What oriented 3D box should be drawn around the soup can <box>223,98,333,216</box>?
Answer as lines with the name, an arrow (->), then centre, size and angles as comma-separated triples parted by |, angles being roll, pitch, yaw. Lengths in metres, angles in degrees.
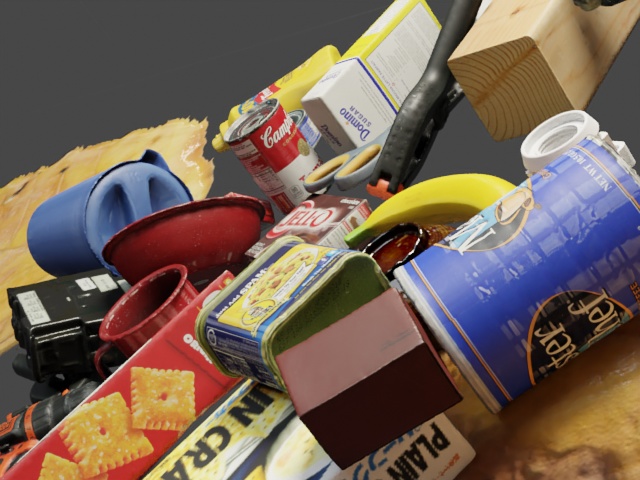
soup can -> -0.041, -0.083, 1.081 | 0.068, 0.102, 0.068 | -31, 23, 15

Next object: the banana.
banana -> 0.101, -0.022, 0.832 | 0.198, 0.037, 0.069 | -11, 38, 54

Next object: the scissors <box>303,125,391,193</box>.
scissors -> 0.050, -0.093, 1.028 | 0.096, 0.016, 0.201 | -16, 19, 33

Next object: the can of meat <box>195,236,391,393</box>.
can of meat -> -0.015, 0.046, 0.671 | 0.102, 0.057, 0.084 | -43, 25, -23

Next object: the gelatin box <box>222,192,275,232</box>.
gelatin box -> -0.100, -0.015, 1.083 | 0.089, 0.030, 0.073 | -27, -16, 24

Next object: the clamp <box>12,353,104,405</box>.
clamp -> -0.242, 0.125, 1.062 | 0.120, 0.039, 0.172 | -36, 27, -10

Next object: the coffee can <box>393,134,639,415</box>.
coffee can -> 0.129, 0.020, 0.622 | 0.140, 0.102, 0.103 | -35, 22, 4

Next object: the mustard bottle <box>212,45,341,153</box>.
mustard bottle -> -0.052, -0.164, 1.316 | 0.192, 0.058, 0.096 | -31, 22, 16

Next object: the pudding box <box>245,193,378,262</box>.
pudding box -> -0.006, 0.001, 0.947 | 0.090, 0.039, 0.114 | -43, 23, -15

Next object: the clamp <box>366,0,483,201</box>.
clamp -> 0.100, -0.118, 0.969 | 0.210, 0.036, 0.164 | -63, -15, -17

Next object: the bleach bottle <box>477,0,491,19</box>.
bleach bottle -> 0.242, -0.264, 1.068 | 0.251, 0.068, 0.102 | -26, 24, 31

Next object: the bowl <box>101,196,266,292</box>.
bowl -> -0.120, 0.017, 1.006 | 0.162, 0.055, 0.162 | -18, -16, -6

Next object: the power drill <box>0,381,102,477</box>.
power drill -> -0.261, 0.210, 0.902 | 0.185, 0.057, 0.187 | -31, 20, 24

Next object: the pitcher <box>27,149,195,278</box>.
pitcher -> -0.254, -0.002, 1.232 | 0.149, 0.145, 0.243 | -36, 15, -30

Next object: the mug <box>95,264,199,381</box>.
mug -> -0.138, 0.088, 0.917 | 0.117, 0.081, 0.093 | -36, 22, 2

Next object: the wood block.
wood block -> 0.208, -0.191, 0.935 | 0.091, 0.090, 0.205 | -10, 34, 47

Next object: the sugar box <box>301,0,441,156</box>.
sugar box -> 0.065, -0.162, 1.090 | 0.176, 0.093, 0.048 | -47, 23, -24

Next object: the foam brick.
foam brick -> 0.026, 0.074, 0.568 | 0.078, 0.051, 0.053 | -30, 36, 4

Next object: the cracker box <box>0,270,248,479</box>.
cracker box -> -0.127, 0.128, 0.777 | 0.213, 0.072, 0.164 | -43, -2, -13

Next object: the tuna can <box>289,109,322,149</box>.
tuna can -> -0.042, -0.113, 1.232 | 0.086, 0.033, 0.086 | -31, 23, 14
